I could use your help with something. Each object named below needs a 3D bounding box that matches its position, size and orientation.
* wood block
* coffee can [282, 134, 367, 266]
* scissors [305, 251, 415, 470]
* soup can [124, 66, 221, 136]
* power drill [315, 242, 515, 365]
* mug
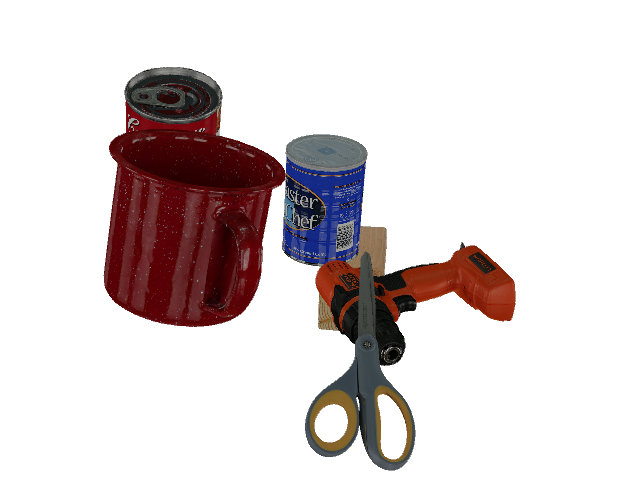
[{"bbox_3d":[0.052,0.055,1.647,0.091,0.090,0.206,4,23,4],"label":"wood block"},{"bbox_3d":[0.004,-0.052,1.366,0.103,0.140,0.103,3,28,-2],"label":"coffee can"},{"bbox_3d":[0.021,0.098,0.882,0.096,0.202,0.016,-9,-34,-12],"label":"scissors"},{"bbox_3d":[-0.108,-0.065,0.776,0.068,0.102,0.068,5,40,-4],"label":"soup can"},{"bbox_3d":[0.104,0.063,1.114,0.187,0.057,0.184,-7,27,-17],"label":"power drill"},{"bbox_3d":[-0.064,-0.002,0.563,0.093,0.081,0.117,-5,27,-36],"label":"mug"}]
